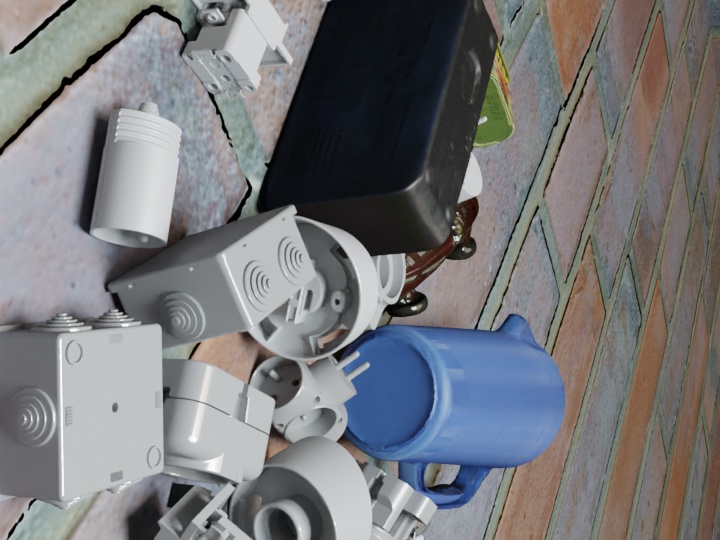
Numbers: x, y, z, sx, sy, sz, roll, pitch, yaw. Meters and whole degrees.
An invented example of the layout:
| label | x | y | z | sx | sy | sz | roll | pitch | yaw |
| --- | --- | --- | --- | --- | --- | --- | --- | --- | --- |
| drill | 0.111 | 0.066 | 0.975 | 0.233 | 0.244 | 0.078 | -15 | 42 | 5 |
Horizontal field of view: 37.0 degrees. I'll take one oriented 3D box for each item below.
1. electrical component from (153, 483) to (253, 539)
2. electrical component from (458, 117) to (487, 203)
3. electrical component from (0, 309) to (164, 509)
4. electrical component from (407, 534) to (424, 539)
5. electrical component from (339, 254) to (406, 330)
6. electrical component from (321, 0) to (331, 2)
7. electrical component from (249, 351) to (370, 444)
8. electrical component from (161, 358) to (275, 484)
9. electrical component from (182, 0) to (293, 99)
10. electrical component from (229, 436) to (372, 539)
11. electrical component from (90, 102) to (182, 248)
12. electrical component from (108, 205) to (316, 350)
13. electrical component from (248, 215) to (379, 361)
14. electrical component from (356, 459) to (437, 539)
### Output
| label | x | y | z | sx | sy | sz | roll | pitch | yaw |
| --- | --- | --- | --- | --- | --- | --- | --- | --- | --- |
| electrical component | -0.094 | 0.171 | 0.643 | 0.081 | 0.064 | 0.042 | -56 | 173 | 33 |
| electrical component | 0.077 | -0.129 | 0.951 | 0.052 | 0.074 | 0.138 | -26 | 95 | -57 |
| electrical component | -0.147 | 0.072 | 0.568 | 0.100 | 0.048 | 0.099 | -2 | 91 | -64 |
| electrical component | 0.045 | 0.263 | 0.921 | 0.047 | 0.077 | 0.065 | 5 | 85 | -63 |
| electrical component | 0.000 | 0.000 | 0.857 | 0.050 | 0.056 | 0.089 | 66 | 35 | -39 |
| electrical component | 0.007 | -0.255 | 0.830 | 0.061 | 0.096 | 0.061 | 57 | 41 | -48 |
| electrical component | -0.029 | 0.086 | 0.780 | 0.044 | 0.079 | 0.077 | 57 | 4 | 38 |
| electrical component | -0.098 | 0.096 | 0.661 | 0.095 | 0.054 | 0.059 | 42 | 53 | -56 |
| electrical component | -0.083 | -0.152 | 0.708 | 0.081 | 0.042 | 0.063 | 52 | 46 | -50 |
| electrical component | -0.039 | 0.168 | 0.734 | 0.064 | 0.099 | 0.099 | -11 | 100 | -57 |
| electrical component | -0.127 | -0.057 | 0.617 | 0.043 | 0.043 | 0.081 | 30 | 63 | -60 |
| electrical component | -0.085 | 0.006 | 0.641 | 0.100 | 0.100 | 0.048 | -41 | 113 | -57 |
| electrical component | -0.038 | 0.012 | 0.737 | 0.064 | 0.099 | 0.099 | -5 | 94 | -70 |
| electrical component | 0.014 | 0.196 | 0.870 | 0.057 | 0.078 | 0.058 | -57 | 143 | -16 |
